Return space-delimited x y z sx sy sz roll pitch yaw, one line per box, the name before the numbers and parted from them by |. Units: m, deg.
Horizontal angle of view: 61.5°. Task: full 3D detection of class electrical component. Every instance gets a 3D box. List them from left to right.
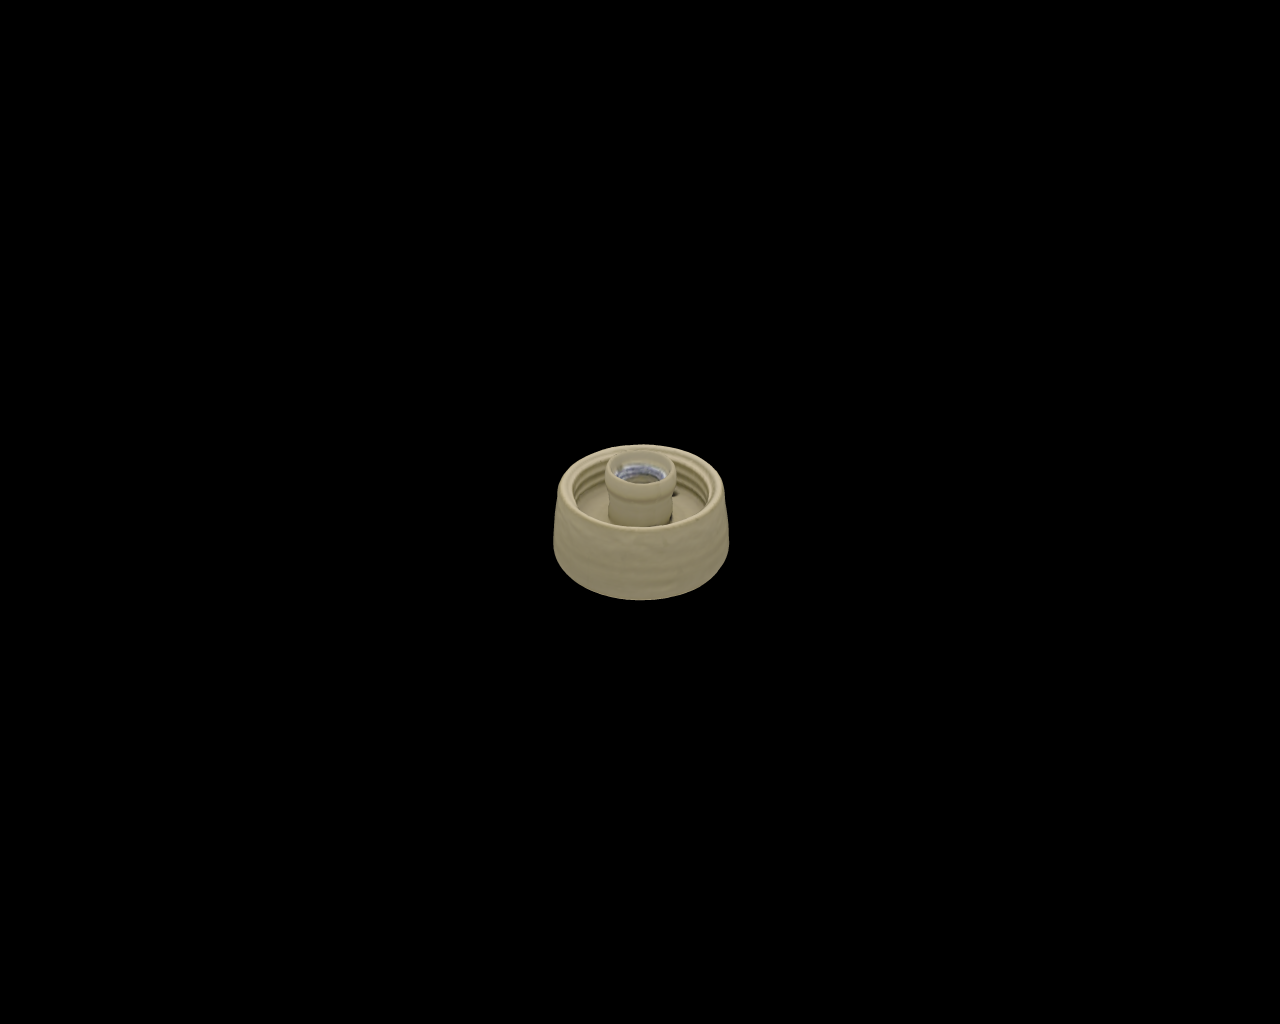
electrical component | 0.001 -0.003 0.650 0.108 0.060 0.108 0 34 0
